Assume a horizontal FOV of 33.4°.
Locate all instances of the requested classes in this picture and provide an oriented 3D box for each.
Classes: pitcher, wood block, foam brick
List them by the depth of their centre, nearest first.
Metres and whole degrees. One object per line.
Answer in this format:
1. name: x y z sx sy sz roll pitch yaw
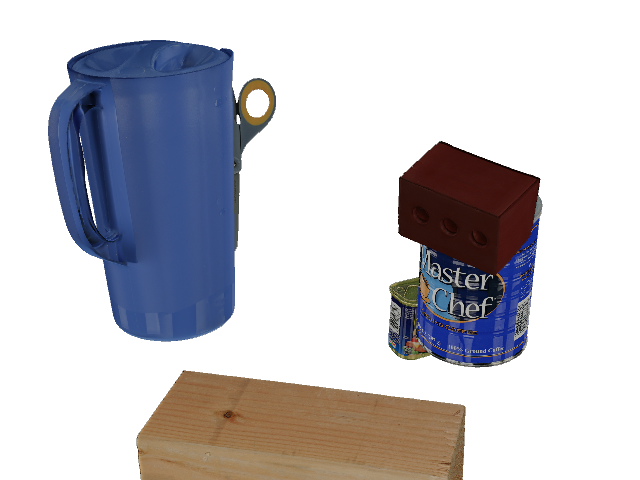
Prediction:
1. foam brick: 0.098 -0.022 0.713 0.078 0.053 0.051 24 47 28
2. wood block: -0.010 0.159 0.732 0.206 0.090 0.090 5 26 15
3. pitcher: -0.139 -0.039 0.893 0.149 0.243 0.145 -6 23 -9

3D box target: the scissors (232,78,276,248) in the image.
1. scissors: -0.080 -0.094 1.172 0.096 0.202 0.016 -14 -4 -17

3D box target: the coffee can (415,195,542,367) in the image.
1. coffee can: 0.138 0.026 0.944 0.103 0.140 0.103 0 29 0

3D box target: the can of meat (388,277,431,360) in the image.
1. can of meat: 0.134 0.094 1.333 0.101 0.084 0.058 -12 30 -26
